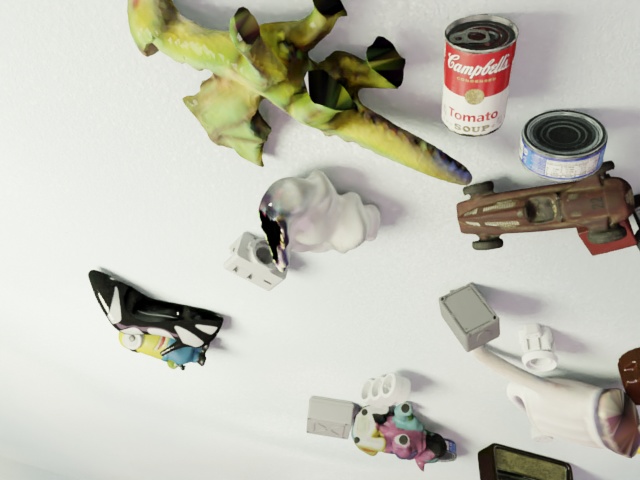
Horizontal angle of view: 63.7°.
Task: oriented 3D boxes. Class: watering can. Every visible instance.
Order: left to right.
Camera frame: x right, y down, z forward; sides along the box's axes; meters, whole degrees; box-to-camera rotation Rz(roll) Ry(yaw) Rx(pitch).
[{"bbox_3d":[0.441,0.297,0.950,0.343,0.106,0.223,43,152,-27],"label":"watering can"}]

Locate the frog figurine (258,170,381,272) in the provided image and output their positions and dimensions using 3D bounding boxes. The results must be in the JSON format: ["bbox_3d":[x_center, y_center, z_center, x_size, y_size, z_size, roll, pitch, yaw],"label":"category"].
[{"bbox_3d":[0.002,-0.035,0.704,0.160,0.125,0.134,-20,133,-20],"label":"frog figurine"}]

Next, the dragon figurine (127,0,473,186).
[{"bbox_3d":[-0.039,-0.150,0.585,0.406,0.124,0.241,38,150,-26],"label":"dragon figurine"}]
